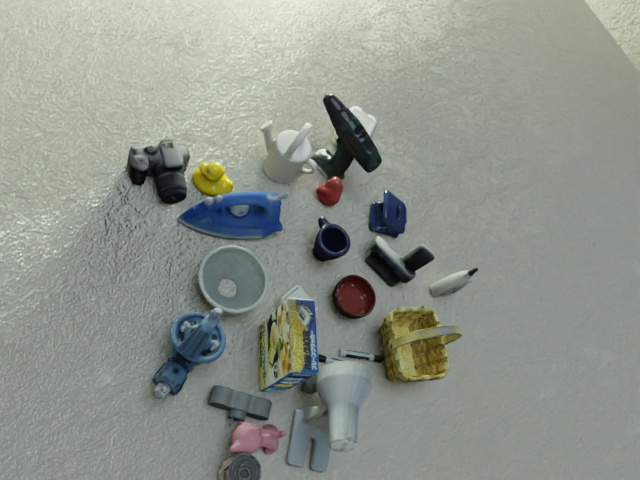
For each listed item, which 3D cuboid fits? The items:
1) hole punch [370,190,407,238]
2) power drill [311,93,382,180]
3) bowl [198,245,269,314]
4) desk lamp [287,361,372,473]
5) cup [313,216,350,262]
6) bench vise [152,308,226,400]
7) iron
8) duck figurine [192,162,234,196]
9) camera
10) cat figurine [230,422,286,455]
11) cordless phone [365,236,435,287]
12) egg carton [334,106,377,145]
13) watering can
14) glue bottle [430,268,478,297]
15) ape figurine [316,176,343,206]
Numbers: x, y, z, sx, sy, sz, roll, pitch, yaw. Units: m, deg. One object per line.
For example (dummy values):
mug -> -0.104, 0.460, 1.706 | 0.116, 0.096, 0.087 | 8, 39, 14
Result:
hole punch -> 0.202, -0.074, 1.608 | 0.101, 0.091, 0.108 | 15, 61, -18
power drill -> 0.057, -0.258, 1.557 | 0.229, 0.208, 0.076 | 46, 56, 1
bowl -> -0.209, 0.102, 1.342 | 0.168, 0.074, 0.167 | 10, 63, -20
desk lamp -> 0.027, 0.382, 1.236 | 0.118, 0.213, 0.203 | 18, 60, -16
cup -> 0.014, 0.005, 1.480 | 0.092, 0.094, 0.117 | -20, 76, -31
bench vise -> -0.255, 0.229, 1.174 | 0.122, 0.219, 0.207 | 20, 60, -15
iron -> -0.205, -0.078, 1.390 | 0.259, 0.141, 0.118 | -2, 68, -26
duck figurine -> -0.262, -0.159, 1.435 | 0.105, 0.086, 0.077 | 26, 58, -12
camera -> -0.377, -0.162, 1.374 | 0.143, 0.100, 0.137 | -7, 70, -27
cat figurine -> -0.134, 0.415, 1.203 | 0.128, 0.117, 0.067 | 3, 65, -24
cordless phone -> 0.216, 0.033, 1.507 | 0.147, 0.184, 0.094 | 41, 56, -2
egg carton -> 0.105, -0.324, 1.694 | 0.107, 0.069, 0.150 | 30, 58, -9
watering can -> -0.081, -0.239, 1.493 | 0.173, 0.193, 0.101 | 17, 60, -17
glue bottle -> 0.374, 0.110, 1.551 | 0.078, 0.173, 0.037 | -4, 68, -26
ape figurine -> 0.033, -0.141, 1.560 | 0.078, 0.092, 0.076 | 2, 66, -24
